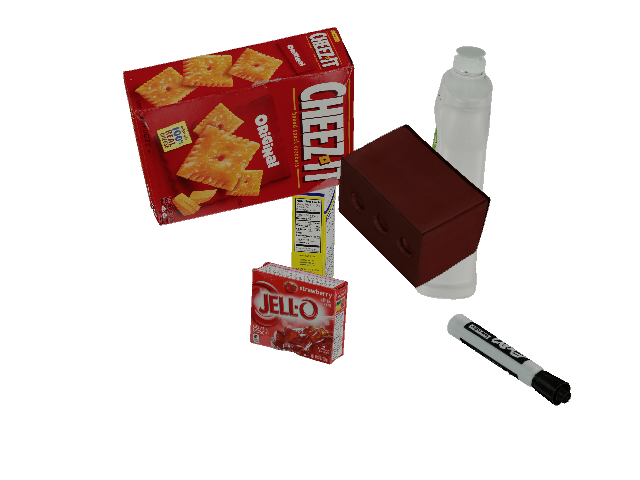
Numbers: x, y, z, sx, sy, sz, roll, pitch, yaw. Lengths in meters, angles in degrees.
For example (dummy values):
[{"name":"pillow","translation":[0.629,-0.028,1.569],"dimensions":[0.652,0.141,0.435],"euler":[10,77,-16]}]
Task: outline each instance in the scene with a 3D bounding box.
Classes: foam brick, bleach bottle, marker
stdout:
[{"name":"foam brick","translation":[0.055,-0.021,0.647],"dimensions":[0.051,0.053,0.078],"euler":[-30,57,-24]},{"name":"bleach bottle","translation":[0.137,-0.070,1.082],"dimensions":[0.068,0.251,0.102],"euler":[3,32,-1]},{"name":"marker","translation":[0.142,0.089,0.805],"dimensions":[0.020,0.020,0.121],"euler":[0,22,-37]}]

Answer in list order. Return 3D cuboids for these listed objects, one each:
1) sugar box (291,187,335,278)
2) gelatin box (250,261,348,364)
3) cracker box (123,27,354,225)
[{"name":"sugar box","translation":[-0.008,-0.026,1.240],"dimensions":[0.048,0.176,0.093],"euler":[2,22,8]},{"name":"gelatin box","translation":[-0.021,0.066,0.972],"dimensions":[0.089,0.073,0.030],"euler":[13,20,26]},{"name":"cracker box","translation":[-0.075,-0.109,1.062],"dimensions":[0.213,0.072,0.164],"euler":[-13,-39,-9]}]
